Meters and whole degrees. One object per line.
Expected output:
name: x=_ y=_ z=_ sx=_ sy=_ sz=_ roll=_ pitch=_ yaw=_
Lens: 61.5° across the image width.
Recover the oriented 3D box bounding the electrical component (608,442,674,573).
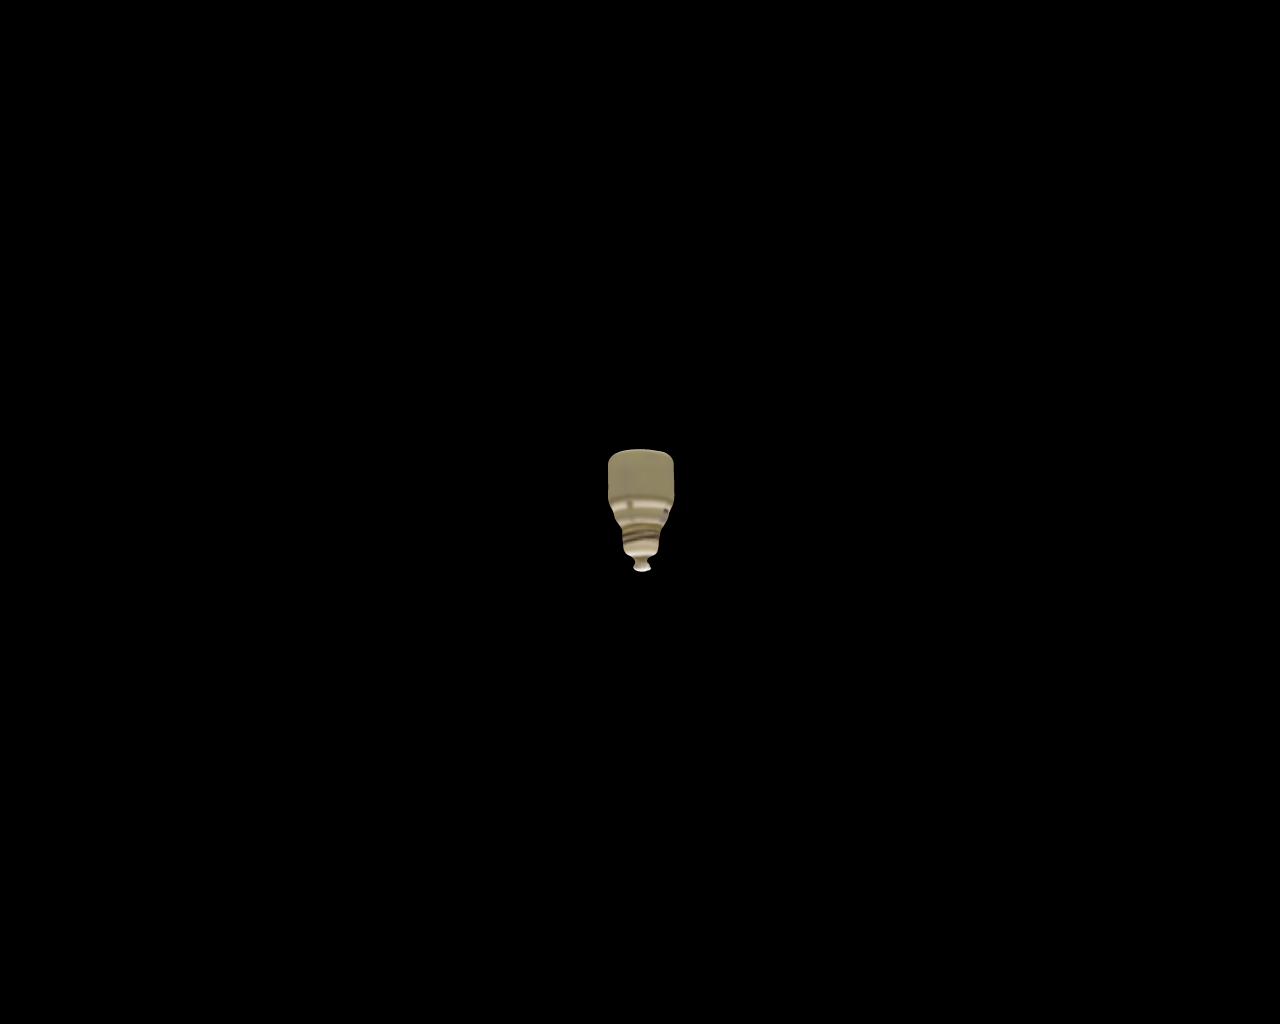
electrical component: x=0.001 y=-0.003 z=0.650 sx=0.040 sy=0.078 sz=0.040 roll=0 pitch=-11 yaw=0
